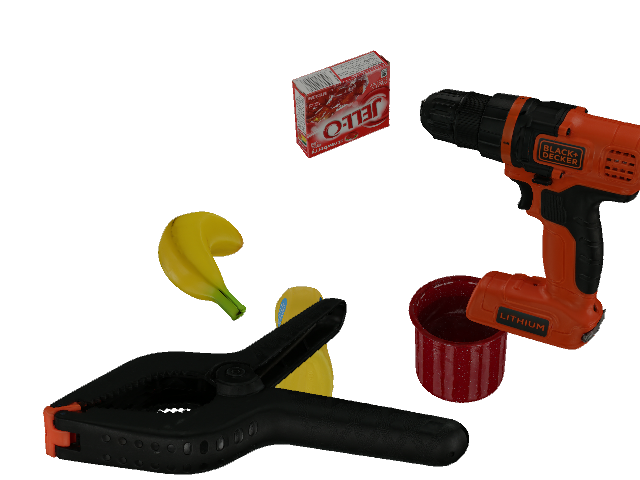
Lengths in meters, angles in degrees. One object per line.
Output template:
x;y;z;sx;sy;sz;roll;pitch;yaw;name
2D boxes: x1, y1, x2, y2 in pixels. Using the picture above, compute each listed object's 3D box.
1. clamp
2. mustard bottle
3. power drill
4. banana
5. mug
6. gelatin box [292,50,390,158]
-0.045;0.082;0.586;0.209;0.036;0.165;-4;24;-16;clamp
-0.020;0.104;1.135;0.058;0.096;0.191;0;27;-3;mustard bottle
0.157;-0.019;0.818;0.185;0.188;0.057;17;34;26;power drill
-0.089;0.010;0.803;0.037;0.069;0.198;-40;14;8;banana
0.128;0.084;0.974;0.093;0.081;0.117;1;39;6;mug
0.020;-0.123;0.966;0.089;0.073;0.030;-23;49;-18;gelatin box
